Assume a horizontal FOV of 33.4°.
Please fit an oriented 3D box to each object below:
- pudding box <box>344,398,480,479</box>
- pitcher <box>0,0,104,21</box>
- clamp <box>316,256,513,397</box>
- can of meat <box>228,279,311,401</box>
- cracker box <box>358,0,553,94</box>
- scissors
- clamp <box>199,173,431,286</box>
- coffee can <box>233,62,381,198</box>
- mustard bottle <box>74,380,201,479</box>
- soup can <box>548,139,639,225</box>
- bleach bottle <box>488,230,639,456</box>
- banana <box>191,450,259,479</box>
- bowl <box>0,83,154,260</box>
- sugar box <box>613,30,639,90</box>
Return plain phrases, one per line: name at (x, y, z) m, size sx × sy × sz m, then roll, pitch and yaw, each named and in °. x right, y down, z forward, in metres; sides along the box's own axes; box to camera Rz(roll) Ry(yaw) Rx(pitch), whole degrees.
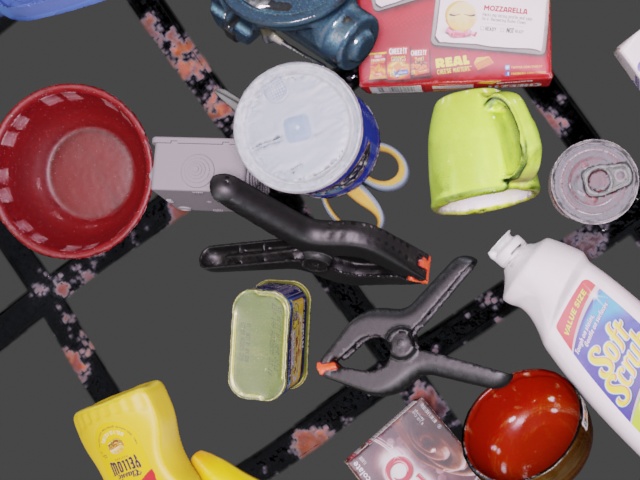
pudding box at (0.090, 0.211, 0.943) m, size 0.090 × 0.039 × 0.113 m, roll -40°, pitch 83°, yaw -11°
pitcher at (-0.256, -0.265, 0.956) m, size 0.243 × 0.149 × 0.145 m, roll -15°, pitch 101°, yaw 14°
clamp at (0.084, 0.100, 0.948) m, size 0.171 × 0.039 × 0.120 m, roll -28°, pitch 66°, yaw 13°
can of meat at (-0.045, 0.089, 0.954) m, size 0.057 × 0.084 × 0.102 m, roll 3°, pitch 93°, yaw 10°
cracker box at (0.115, -0.237, 0.921) m, size 0.164 × 0.072 × 0.214 m, roll -2°, pitch 90°, yaw 9°
scissors at (0.001, -0.092, 0.974) m, size 0.096 × 0.016 × 0.202 m, roll -40°, pitch 85°, yaw 8°
clamp at (-0.006, 0.001, 0.924) m, size 0.210 × 0.164 × 0.036 m, roll 9°, pitch 65°, yaw 2°
coffee can at (-0.007, -0.088, 0.895) m, size 0.103 × 0.140 × 0.103 m, roll 0°, pitch 90°, yaw 9°
mustard bottle at (-0.154, 0.233, 0.989) m, size 0.096 × 0.058 × 0.191 m, roll -23°, pitch 88°, yaw 25°
soup can at (0.225, -0.047, 0.889) m, size 0.068 × 0.102 × 0.068 m, roll 0°, pitch 92°, yaw 10°
bleach bottle at (0.240, 0.092, 0.913) m, size 0.251 × 0.068 × 0.102 m, roll 43°, pitch 97°, yaw 9°
banana at (-0.025, 0.235, 0.981) m, size 0.198 × 0.037 × 0.069 m, roll 2°, pitch 63°, yaw 7°
bowl at (-0.224, -0.063, 0.996) m, size 0.162 × 0.055 × 0.162 m, roll 0°, pitch 92°, yaw 10°
sugar box at (0.336, -0.116, 0.896) m, size 0.093 × 0.048 × 0.176 m, roll -36°, pitch 87°, yaw 9°
